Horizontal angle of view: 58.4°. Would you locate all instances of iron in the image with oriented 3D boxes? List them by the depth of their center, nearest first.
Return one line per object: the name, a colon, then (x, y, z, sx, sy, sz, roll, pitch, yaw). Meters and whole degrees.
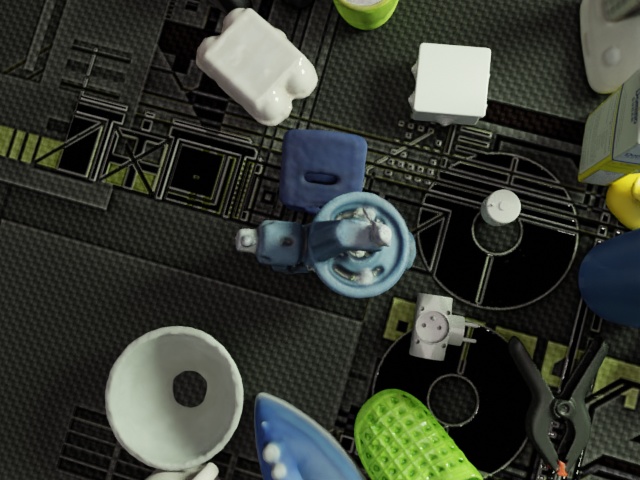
iron: (-0.013, 0.297, 0.652, 0.118, 0.141, 0.258, -35, 84, 0)

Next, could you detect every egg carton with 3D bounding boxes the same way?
egg carton: (-0.081, -0.224, 0.740, 0.150, 0.069, 0.107, 42, 89, 6)

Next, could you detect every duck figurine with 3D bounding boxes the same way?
duck figurine: (0.409, -0.048, 0.684, 0.104, 0.086, 0.077, 24, 87, 6)

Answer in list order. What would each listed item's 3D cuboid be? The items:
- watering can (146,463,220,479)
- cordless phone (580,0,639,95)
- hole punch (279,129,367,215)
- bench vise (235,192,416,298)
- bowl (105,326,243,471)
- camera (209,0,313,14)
watering can: (-0.181, 0.324, 0.634, 0.101, 0.194, 0.173, 20, 86, 6)
cordless phone: (0.377, -0.260, 0.656, 0.094, 0.185, 0.148, -7, 84, 3)
hole punch: (0.006, -0.080, 0.710, 0.108, 0.091, 0.101, 6, 85, 4)
bench vise: (0.009, 0.014, 0.637, 0.207, 0.220, 0.121, -16, 84, 2)
bowl: (-0.170, 0.188, 0.706, 0.167, 0.075, 0.167, 0, 85, 4)
camera: (-0.072, -0.355, 0.735, 0.136, 0.101, 0.143, 39, 88, 6)
